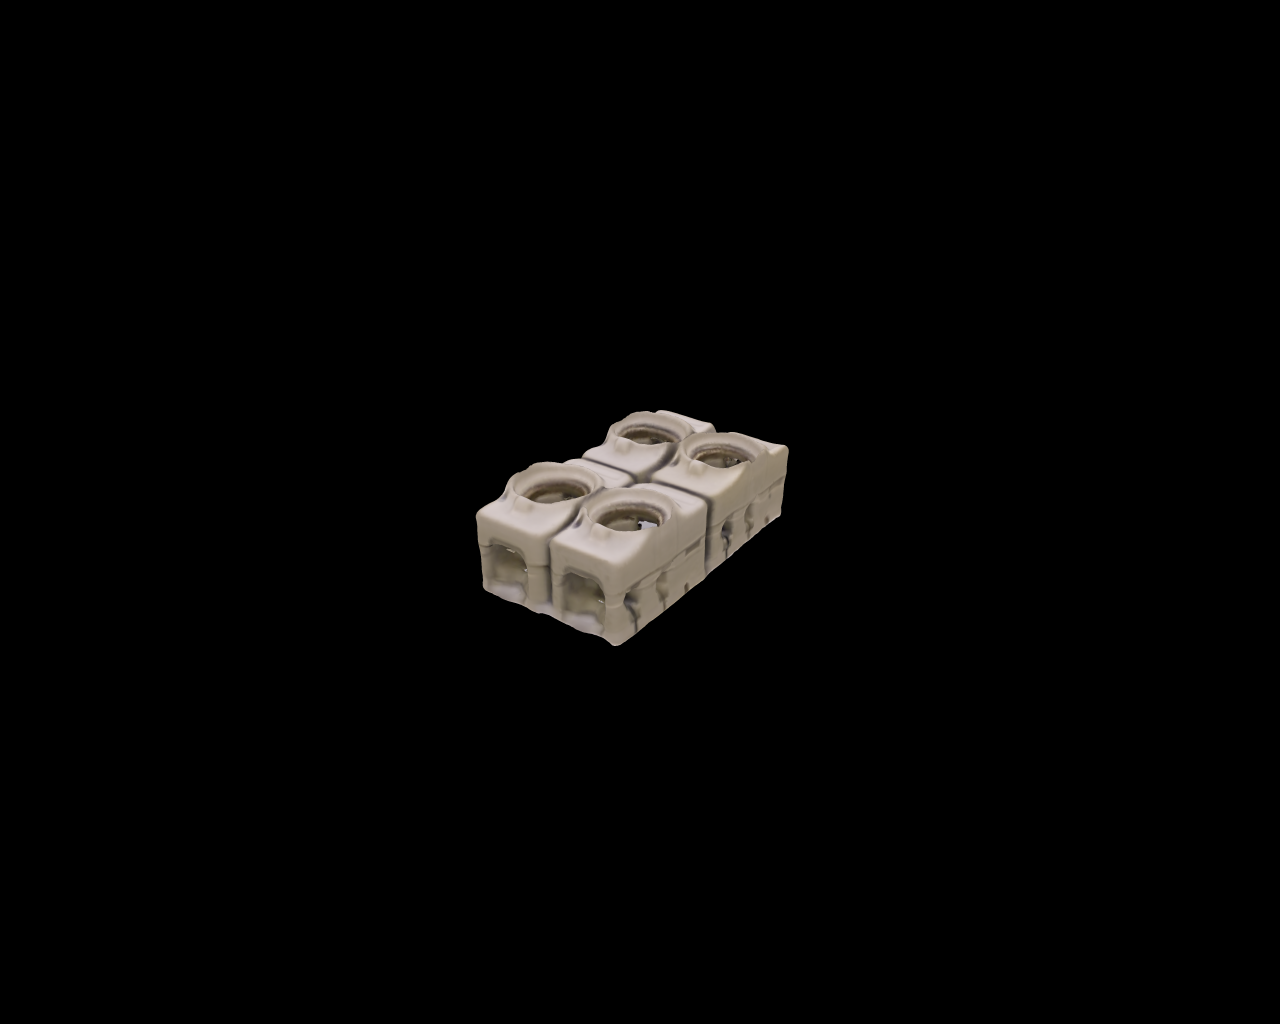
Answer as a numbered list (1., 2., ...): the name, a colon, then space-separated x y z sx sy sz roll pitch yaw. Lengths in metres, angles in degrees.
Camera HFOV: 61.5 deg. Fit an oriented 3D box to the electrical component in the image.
1. electrical component: 0.001 -0.003 0.650 0.105 0.060 0.186 20 35 31
